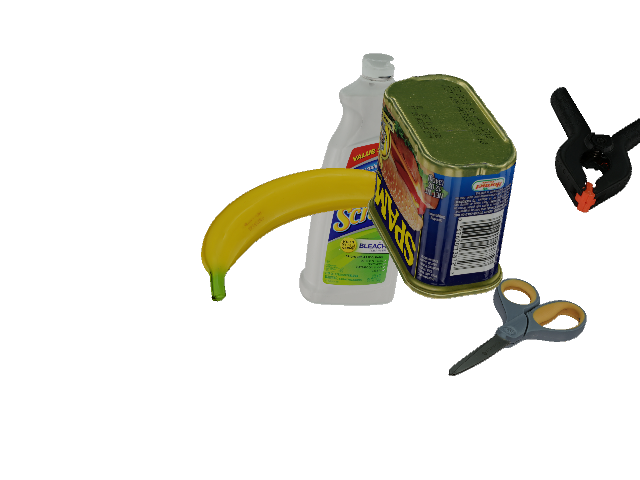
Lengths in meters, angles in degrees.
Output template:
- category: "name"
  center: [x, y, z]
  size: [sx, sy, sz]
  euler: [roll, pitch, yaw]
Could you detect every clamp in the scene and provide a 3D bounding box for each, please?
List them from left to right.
- category: "clamp"
  center: [0.286, -0.102, 1.142]
  size: [0.120, 0.039, 0.171]
  euler: [18, 47, 19]

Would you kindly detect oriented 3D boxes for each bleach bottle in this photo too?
- category: "bleach bottle"
  center: [0.038, -0.060, 1.059]
  size: [0.102, 0.251, 0.068]
  euler: [1, 24, -7]

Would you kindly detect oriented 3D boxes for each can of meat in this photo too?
- category: "can of meat"
  center: [0.066, -0.032, 0.591]
  size: [0.057, 0.084, 0.102]
  euler: [-7, 38, -14]

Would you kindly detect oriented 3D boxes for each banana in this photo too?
- category: "banana"
  center: [-0.026, -0.020, 0.876]
  size: [0.197, 0.069, 0.037]
  euler: [-31, -10, -25]

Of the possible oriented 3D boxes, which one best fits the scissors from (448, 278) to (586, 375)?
- category: "scissors"
  center: [0.158, 0.073, 0.954]
  size: [0.201, 0.016, 0.096]
  euler: [-8, 37, -38]
